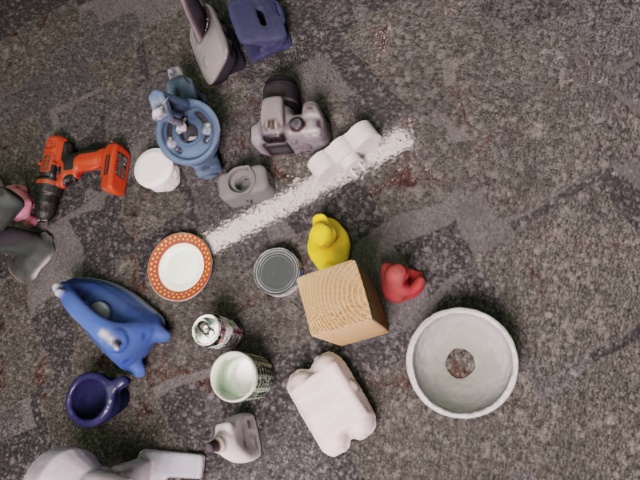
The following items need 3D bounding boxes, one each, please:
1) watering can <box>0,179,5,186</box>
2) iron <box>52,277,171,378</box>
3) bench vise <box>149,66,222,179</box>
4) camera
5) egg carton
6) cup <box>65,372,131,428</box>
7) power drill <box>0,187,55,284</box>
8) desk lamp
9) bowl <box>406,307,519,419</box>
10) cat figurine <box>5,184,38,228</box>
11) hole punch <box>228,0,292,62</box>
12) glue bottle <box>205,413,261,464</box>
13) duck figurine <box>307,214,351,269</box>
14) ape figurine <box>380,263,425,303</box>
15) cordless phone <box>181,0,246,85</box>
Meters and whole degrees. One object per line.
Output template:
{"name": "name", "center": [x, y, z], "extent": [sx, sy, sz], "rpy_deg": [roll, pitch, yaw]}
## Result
{"name": "watering can", "center": [-0.734, -0.107, 1.132], "extent": [0.101, 0.194, 0.173], "rpy_deg": [-20, 73, 8]}
{"name": "iron", "center": [-0.399, 0.132, 1.022], "extent": [0.257, 0.142, 0.119], "rpy_deg": [33, 86, 18]}
{"name": "bench vise", "center": [-0.264, -0.229, 1.038], "extent": [0.121, 0.220, 0.207], "rpy_deg": [-36, 71, 3]}
{"name": "camera", "center": [-0.058, -0.237, 1.054], "extent": [0.143, 0.101, 0.137], "rpy_deg": [-5, 75, 12]}
{"name": "egg carton", "center": [0.019, 0.264, 0.929], "extent": [0.107, 0.069, 0.150], "rpy_deg": [-35, 71, 3]}
{"name": "cup", "center": [-0.368, 0.272, 1.005], "extent": [0.117, 0.095, 0.091], "rpy_deg": [-31, 71, 4]}
{"name": "power drill", "center": [-0.609, 0.017, 1.064], "extent": [0.075, 0.209, 0.230], "rpy_deg": [34, 86, 19]}
{"name": "desk lamp", "center": [-0.319, 0.387, 0.902], "extent": [0.203, 0.214, 0.118], "rpy_deg": [-2, 76, 13]}
{"name": "bowl", "center": [0.221, 0.192, 0.896], "extent": [0.167, 0.075, 0.167], "rpy_deg": [-3, 76, 13]}
{"name": "cat figurine", "center": [-0.611, -0.077, 1.136], "extent": [0.127, 0.118, 0.067], "rpy_deg": [29, 85, 18]}
{"name": "hole punch", "center": [-0.117, -0.424, 1.119], "extent": [0.101, 0.091, 0.108], "rpy_deg": [-21, 72, 8]}
{"name": "glue bottle", "center": [-0.140, 0.316, 0.899], "extent": [0.037, 0.173, 0.078], "rpy_deg": [-16, 73, 9]}
{"name": "duck figurine", "center": [0.009, 0.004, 0.987], "extent": [0.077, 0.086, 0.104], "rpy_deg": [-12, 74, 10]}
{"name": "ape figurine", "center": [0.129, 0.064, 0.940], "extent": [0.076, 0.092, 0.077], "rpy_deg": [-44, 71, 0]}
{"name": "cordless phone", "center": [-0.225, -0.398, 1.088], "extent": [0.094, 0.185, 0.147], "rpy_deg": [-28, 72, 6]}
